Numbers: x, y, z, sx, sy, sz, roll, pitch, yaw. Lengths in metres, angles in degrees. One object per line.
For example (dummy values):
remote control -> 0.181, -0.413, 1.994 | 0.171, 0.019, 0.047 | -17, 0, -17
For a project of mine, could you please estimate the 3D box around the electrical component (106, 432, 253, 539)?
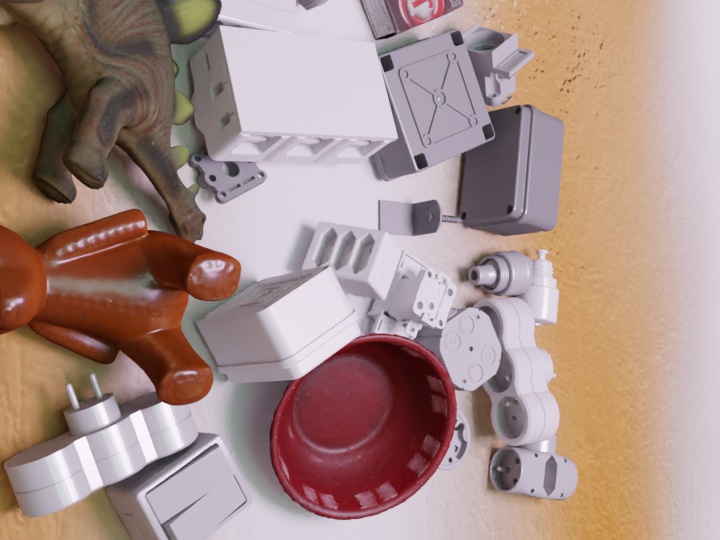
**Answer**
electrical component -> -0.126, 0.163, 0.799 | 0.096, 0.061, 0.061 | -34, 106, -34

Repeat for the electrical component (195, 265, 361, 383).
electrical component -> -0.063, 0.044, 0.825 | 0.078, 0.113, 0.057 | -34, 103, -34

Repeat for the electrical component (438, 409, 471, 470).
electrical component -> 0.062, 0.147, 0.950 | 0.055, 0.047, 0.055 | 4, 83, -37

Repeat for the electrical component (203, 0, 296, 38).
electrical component -> -0.098, -0.226, 0.865 | 0.083, 0.047, 0.075 | 5, 82, -36

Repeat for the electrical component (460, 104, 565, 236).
electrical component -> 0.142, -0.093, 1.014 | 0.057, 0.078, 0.113 | 14, 78, -38

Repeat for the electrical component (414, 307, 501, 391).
electrical component -> 0.084, 0.072, 0.971 | 0.080, 0.051, 0.080 | 4, 83, -36

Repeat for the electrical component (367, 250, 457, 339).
electrical component -> 0.047, 0.027, 0.941 | 0.042, 0.064, 0.081 | 32, 67, -31

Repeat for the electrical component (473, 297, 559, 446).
electrical component -> 0.155, 0.092, 1.008 | 0.074, 0.052, 0.138 | -2, 71, -37

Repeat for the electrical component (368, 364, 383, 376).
electrical component -> 0.022, 0.083, 0.935 | 0.061, 0.035, 0.035 | 16, 76, -37

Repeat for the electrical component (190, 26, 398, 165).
electrical component -> -0.055, -0.137, 0.873 | 0.150, 0.062, 0.089 | -3, 73, -37

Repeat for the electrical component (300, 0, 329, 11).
electrical component -> -0.032, -0.261, 0.898 | 0.051, 0.080, 0.080 | 42, 63, -20

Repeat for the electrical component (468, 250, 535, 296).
electrical component -> 0.131, 0.004, 1.018 | 0.062, 0.043, 0.043 | -3, 88, -35

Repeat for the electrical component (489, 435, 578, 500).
electrical component -> 0.168, 0.177, 1.030 | 0.077, 0.043, 0.079 | 16, 76, -35

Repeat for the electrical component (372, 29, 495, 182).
electrical component -> 0.054, -0.149, 0.966 | 0.109, 0.056, 0.108 | -27, 102, -35

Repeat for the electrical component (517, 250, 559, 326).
electrical component -> 0.174, 0.019, 1.051 | 0.040, 0.040, 0.078 | 14, 78, -35

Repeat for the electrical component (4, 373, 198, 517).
electrical component -> -0.187, 0.111, 0.764 | 0.138, 0.052, 0.073 | -24, 100, -36

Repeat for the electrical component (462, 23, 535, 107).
electrical component -> 0.119, -0.191, 1.009 | 0.042, 0.081, 0.063 | -42, 139, -31

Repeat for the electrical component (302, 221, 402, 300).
electrical component -> 0.000, 0.000, 0.912 | 0.076, 0.066, 0.047 | 50, 55, -56
